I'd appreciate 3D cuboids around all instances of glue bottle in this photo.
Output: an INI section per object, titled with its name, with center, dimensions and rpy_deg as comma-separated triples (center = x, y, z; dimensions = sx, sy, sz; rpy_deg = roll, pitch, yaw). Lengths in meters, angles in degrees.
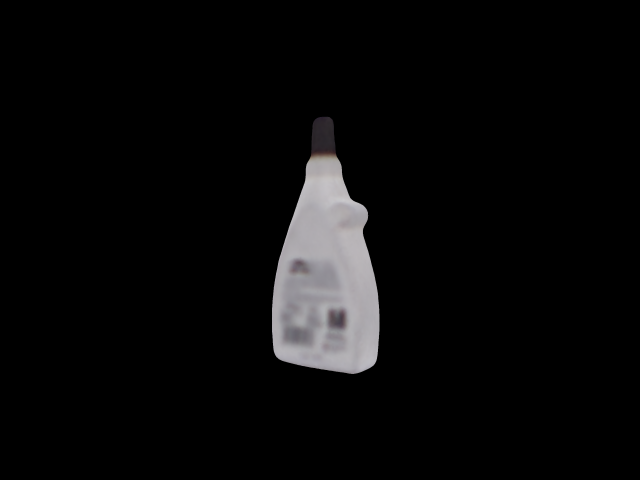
[glue bottle]
center = 0.004, 0.001, 0.400
dimensions = 0.077, 0.173, 0.037
rpy_deg = 3, 5, 32
